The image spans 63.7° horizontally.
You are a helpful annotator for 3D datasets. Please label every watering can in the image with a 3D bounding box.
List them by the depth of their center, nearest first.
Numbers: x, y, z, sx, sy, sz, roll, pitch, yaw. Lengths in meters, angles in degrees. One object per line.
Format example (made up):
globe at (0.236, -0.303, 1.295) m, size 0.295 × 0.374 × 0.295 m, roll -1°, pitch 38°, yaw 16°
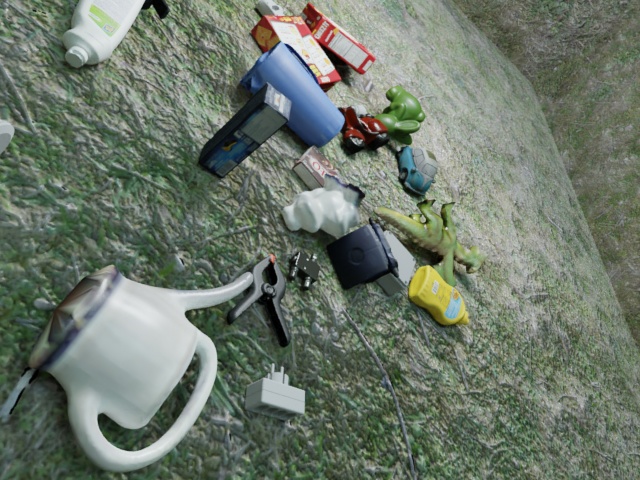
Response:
watering can at (-0.224, 0.118, 0.690) m, size 0.222 × 0.102 × 0.356 m, roll 41°, pitch 39°, yaw -17°

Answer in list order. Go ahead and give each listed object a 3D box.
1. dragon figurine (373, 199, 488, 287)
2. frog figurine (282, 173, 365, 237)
dragon figurine at (0.300, 0.028, 1.349) m, size 0.411 × 0.120 × 0.246 m, roll -1°, pitch 72°, yaw -38°
frog figurine at (0.003, -0.055, 1.090) m, size 0.161 × 0.120 × 0.139 m, roll -40°, pitch 68°, yaw -21°
